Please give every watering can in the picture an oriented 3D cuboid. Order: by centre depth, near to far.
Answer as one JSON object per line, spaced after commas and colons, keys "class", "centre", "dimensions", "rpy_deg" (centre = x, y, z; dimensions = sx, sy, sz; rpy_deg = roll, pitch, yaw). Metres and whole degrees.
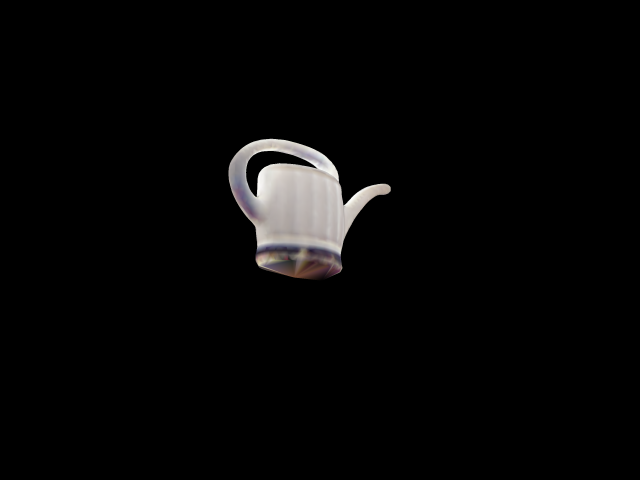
{"class": "watering can", "centre": [0.003, -0.043, 0.850], "dimensions": [0.346, 0.227, 0.103], "rpy_deg": [12, -21, -38]}
